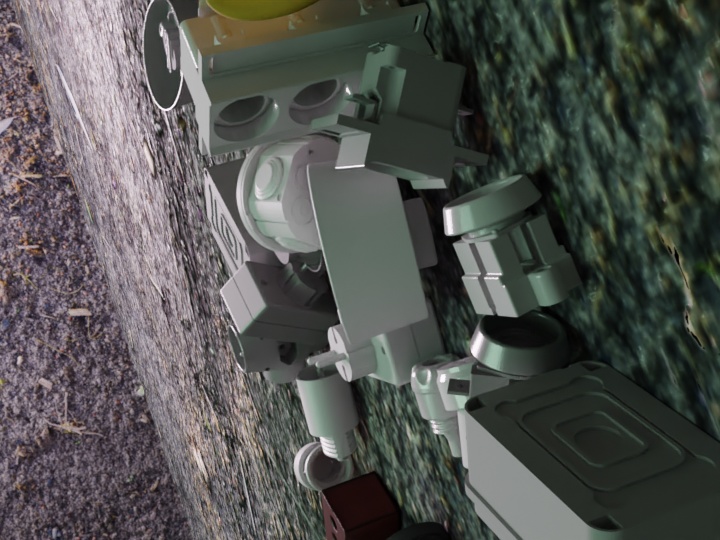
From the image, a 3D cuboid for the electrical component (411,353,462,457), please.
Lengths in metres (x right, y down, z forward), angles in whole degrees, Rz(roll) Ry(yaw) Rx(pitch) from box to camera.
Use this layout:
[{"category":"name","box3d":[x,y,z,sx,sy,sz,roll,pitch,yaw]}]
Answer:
[{"category":"electrical component","box3d":[0.054,0.084,0.654,0.035,0.035,0.061,12,121,70]}]

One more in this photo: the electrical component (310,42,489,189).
[{"category":"electrical component","box3d":[0.022,-0.076,0.535,0.042,0.081,0.063,-173,95,-69]}]

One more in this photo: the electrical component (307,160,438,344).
[{"category":"electrical component","box3d":[0.011,-0.016,0.625,0.108,0.060,0.108,-13,-90,-88]}]

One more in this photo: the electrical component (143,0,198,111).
[{"category":"electrical component","box3d":[-0.157,-0.197,0.956,0.099,0.064,0.099,162,90,-72]}]

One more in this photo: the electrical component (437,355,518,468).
[{"category":"electrical component","box3d":[0.069,0.074,0.582,0.045,0.045,0.055,158,95,-72]}]

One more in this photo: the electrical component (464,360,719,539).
[{"category":"electrical component","box3d":[0.101,0.094,0.455,0.113,0.078,0.057,-139,39,-58]}]

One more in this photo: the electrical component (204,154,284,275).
[{"category":"electrical component","box3d":[-0.085,-0.036,0.909,0.078,0.057,0.113,94,152,-48]}]

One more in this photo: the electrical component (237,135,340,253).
[{"category":"electrical component","box3d":[-0.036,-0.050,0.707,0.051,0.080,0.080,7,115,51]}]

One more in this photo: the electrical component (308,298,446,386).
[{"category":"electrical component","box3d":[0.003,0.049,0.700,0.083,0.076,0.047,-176,69,-71]}]

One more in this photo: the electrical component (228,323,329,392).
[{"category":"electrical component","box3d":[-0.068,0.070,0.926,0.043,0.077,0.079,-134,32,-53]}]

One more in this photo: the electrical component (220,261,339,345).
[{"category":"electrical component","box3d":[-0.051,0.015,0.846,0.075,0.083,0.047,-46,55,26]}]

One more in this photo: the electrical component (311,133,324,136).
[{"category":"electrical component","box3d":[-0.044,-0.101,0.755,0.078,0.040,0.040,112,137,-63]}]

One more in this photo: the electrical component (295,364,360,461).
[{"category":"electrical component","box3d":[-0.023,0.121,0.899,0.043,0.043,0.081,-157,52,-67]}]

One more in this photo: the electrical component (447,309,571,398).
[{"category":"electrical component","box3d":[0.077,0.052,0.525,0.048,0.066,0.055,-68,-19,-62]}]

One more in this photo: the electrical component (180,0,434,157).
[{"category":"electrical component","box3d":[-0.031,-0.111,0.577,0.078,0.121,0.063,103,147,-58]}]

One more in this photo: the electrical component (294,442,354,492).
[{"category":"electrical component","box3d":[-0.034,0.180,0.984,0.055,0.045,0.045,156,95,-72]}]

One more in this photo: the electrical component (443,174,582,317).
[{"category":"electrical component","box3d":[0.068,-0.012,0.504,0.055,0.048,0.066,67,163,-8]}]
